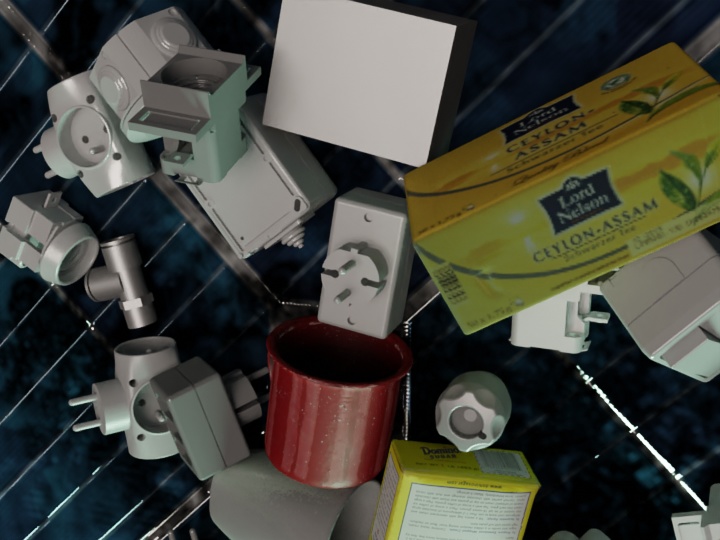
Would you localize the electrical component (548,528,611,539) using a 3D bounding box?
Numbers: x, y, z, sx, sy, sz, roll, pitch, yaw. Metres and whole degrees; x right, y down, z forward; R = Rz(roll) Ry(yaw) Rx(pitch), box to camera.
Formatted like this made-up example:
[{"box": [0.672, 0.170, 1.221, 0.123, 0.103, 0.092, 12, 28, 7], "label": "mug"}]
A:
[{"box": [0.130, 0.209, 0.686, 0.058, 0.057, 0.078, 41, 114, 5], "label": "electrical component"}]

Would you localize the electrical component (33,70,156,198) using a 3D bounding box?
[{"box": [-0.188, -0.086, 0.726, 0.079, 0.044, 0.077, -21, 97, 25], "label": "electrical component"}]

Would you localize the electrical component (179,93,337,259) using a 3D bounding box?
[{"box": [-0.061, -0.056, 0.679, 0.062, 0.061, 0.096, -35, 91, 25], "label": "electrical component"}]

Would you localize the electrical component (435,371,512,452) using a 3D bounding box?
[{"box": [0.073, 0.083, 0.668, 0.043, 0.062, 0.043, 5, 107, 19], "label": "electrical component"}]

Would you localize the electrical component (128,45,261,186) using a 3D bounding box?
[{"box": [-0.091, -0.087, 0.609, 0.042, 0.081, 0.063, 14, 131, 17], "label": "electrical component"}]

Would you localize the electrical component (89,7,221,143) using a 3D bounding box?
[{"box": [-0.125, -0.121, 0.675, 0.080, 0.080, 0.051, -40, 84, 25], "label": "electrical component"}]

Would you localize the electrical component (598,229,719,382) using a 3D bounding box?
[{"box": [0.189, 0.022, 0.592, 0.062, 0.096, 0.061, -43, 53, 21], "label": "electrical component"}]

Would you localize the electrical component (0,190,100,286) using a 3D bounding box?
[{"box": [-0.218, -0.021, 0.756, 0.055, 0.048, 0.066, 35, 114, 16], "label": "electrical component"}]

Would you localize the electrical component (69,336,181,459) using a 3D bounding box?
[{"box": [-0.163, 0.093, 0.754, 0.044, 0.079, 0.077, 23, 121, 62], "label": "electrical component"}]

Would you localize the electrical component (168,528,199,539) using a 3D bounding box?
[{"box": [-0.121, 0.226, 0.791, 0.077, 0.043, 0.079, -9, 102, 23], "label": "electrical component"}]

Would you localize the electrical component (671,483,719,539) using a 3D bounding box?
[{"box": [0.239, 0.191, 0.638, 0.079, 0.063, 0.121, -11, 101, 23], "label": "electrical component"}]

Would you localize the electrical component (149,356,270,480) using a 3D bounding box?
[{"box": [-0.092, 0.092, 0.735, 0.077, 0.047, 0.065, -25, 111, -19], "label": "electrical component"}]

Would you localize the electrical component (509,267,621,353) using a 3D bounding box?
[{"box": [0.116, 0.014, 0.645, 0.081, 0.042, 0.063, 7, 109, 19], "label": "electrical component"}]

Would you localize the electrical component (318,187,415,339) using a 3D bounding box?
[{"box": [0.000, 0.000, 0.664, 0.047, 0.076, 0.083, 15, 110, 16], "label": "electrical component"}]
